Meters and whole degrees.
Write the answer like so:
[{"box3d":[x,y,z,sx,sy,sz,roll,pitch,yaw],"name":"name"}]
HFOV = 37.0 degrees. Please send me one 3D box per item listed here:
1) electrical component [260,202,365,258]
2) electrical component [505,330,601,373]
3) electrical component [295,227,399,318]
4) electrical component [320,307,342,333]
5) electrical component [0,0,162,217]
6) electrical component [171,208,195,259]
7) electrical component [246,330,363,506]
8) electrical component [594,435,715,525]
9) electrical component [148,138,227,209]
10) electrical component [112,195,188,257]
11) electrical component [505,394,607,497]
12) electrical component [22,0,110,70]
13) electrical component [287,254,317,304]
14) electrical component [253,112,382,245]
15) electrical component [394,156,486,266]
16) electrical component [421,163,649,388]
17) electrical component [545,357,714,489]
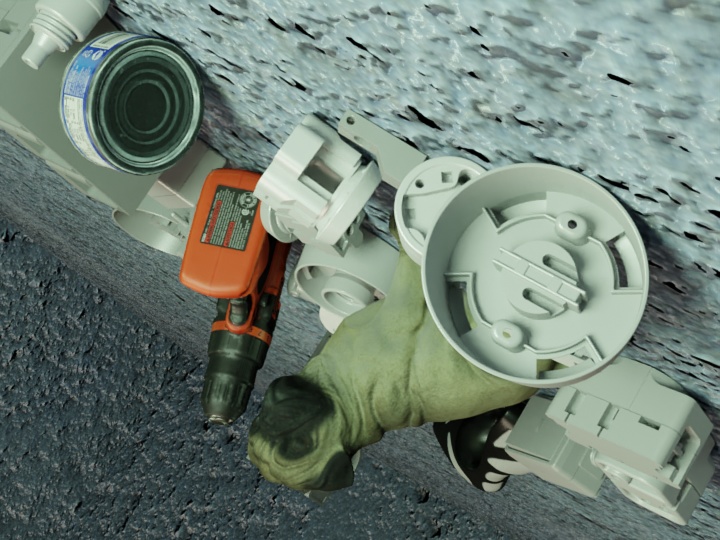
[{"box3d":[-0.035,-0.040,0.747,0.055,0.048,0.066,15,160,35],"name":"electrical component"},{"box3d":[0.111,0.021,0.622,0.081,0.042,0.063,23,163,36],"name":"electrical component"},{"box3d":[0.000,0.000,0.831,0.099,0.064,0.099,21,156,10],"name":"electrical component"},{"box3d":[0.008,0.071,0.916,0.052,0.073,0.138,-11,127,24],"name":"electrical component"},{"box3d":[-0.191,-0.117,0.719,0.062,0.089,0.150,24,166,36],"name":"electrical component"},{"box3d":[-0.138,-0.038,0.970,0.047,0.065,0.077,18,161,50],"name":"electrical component"},{"box3d":[-0.020,0.134,1.071,0.060,0.186,0.105,27,167,27],"name":"electrical component"},{"box3d":[0.216,0.136,0.775,0.054,0.059,0.095,23,165,40],"name":"electrical component"},{"box3d":[-0.160,-0.089,0.861,0.076,0.047,0.083,37,168,-21],"name":"electrical component"},{"box3d":[-0.180,-0.050,1.034,0.099,0.064,0.099,31,169,7],"name":"electrical component"},{"box3d":[0.177,0.148,0.924,0.061,0.061,0.096,37,168,-20],"name":"electrical component"},{"box3d":[-0.177,-0.146,0.635,0.035,0.061,0.035,31,168,7],"name":"electrical component"},{"box3d":[-0.030,0.011,0.947,0.062,0.048,0.048,26,169,-2],"name":"electrical component"},{"box3d":[-0.024,-0.052,0.636,0.057,0.058,0.078,36,168,-4],"name":"electrical component"},{"box3d":[0.045,-0.027,0.566,0.055,0.055,0.047,31,172,6],"name":"electrical component"},{"box3d":[0.083,0.006,0.498,0.099,0.099,0.064,28,174,20],"name":"electrical component"},{"box3d":[0.180,0.095,0.711,0.089,0.055,0.050,21,164,44],"name":"electrical component"}]
